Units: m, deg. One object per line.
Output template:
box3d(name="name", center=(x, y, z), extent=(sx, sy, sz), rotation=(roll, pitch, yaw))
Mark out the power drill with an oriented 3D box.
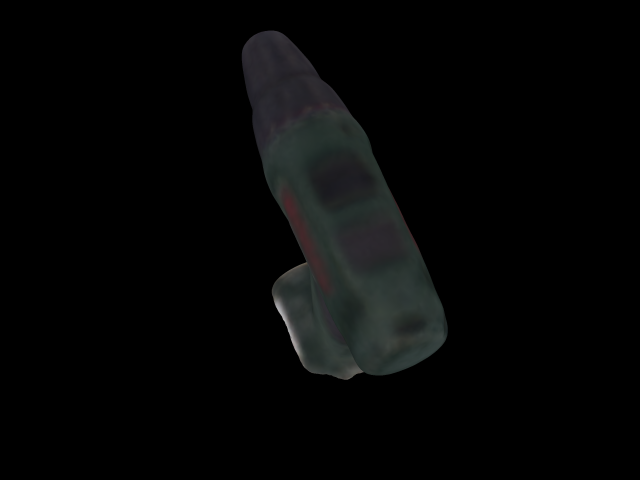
box3d(name="power drill", center=(0.004, 0.001, 0.400), extent=(0.076, 0.208, 0.229), rotation=(-21, 58, -13))
